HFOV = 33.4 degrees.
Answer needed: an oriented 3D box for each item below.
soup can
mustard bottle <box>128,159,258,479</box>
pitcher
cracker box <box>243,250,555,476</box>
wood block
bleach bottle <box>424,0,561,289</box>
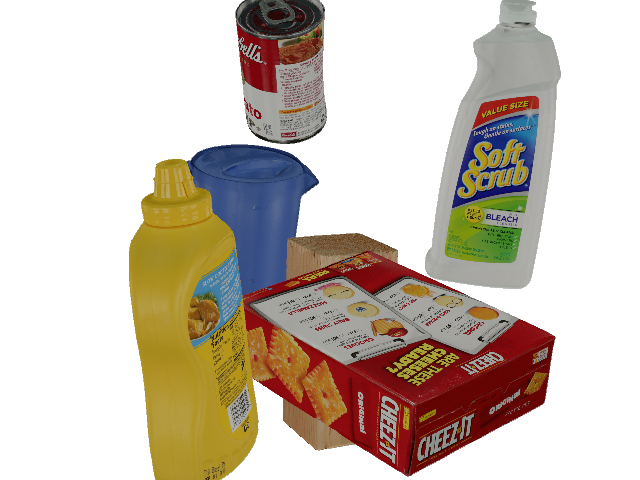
[{"bbox_3d":[-0.029,-0.136,0.838,0.068,0.102,0.068,-1,43,1],"label":"soup can"},{"bbox_3d":[-0.078,0.045,0.645,0.058,0.192,0.096,3,20,19],"label":"mustard bottle"},{"bbox_3d":[-0.103,0.014,1.275,0.149,0.243,0.144,20,27,32],"label":"pitcher"},{"bbox_3d":[0.052,0.090,0.865,0.163,0.072,0.214,-18,31,-38],"label":"cracker box"},{"bbox_3d":[0.018,0.103,1.128,0.090,0.206,0.091,-4,14,-26],"label":"wood block"},{"bbox_3d":[0.154,-0.086,0.945,0.103,0.251,0.068,7,22,12],"label":"bleach bottle"}]
